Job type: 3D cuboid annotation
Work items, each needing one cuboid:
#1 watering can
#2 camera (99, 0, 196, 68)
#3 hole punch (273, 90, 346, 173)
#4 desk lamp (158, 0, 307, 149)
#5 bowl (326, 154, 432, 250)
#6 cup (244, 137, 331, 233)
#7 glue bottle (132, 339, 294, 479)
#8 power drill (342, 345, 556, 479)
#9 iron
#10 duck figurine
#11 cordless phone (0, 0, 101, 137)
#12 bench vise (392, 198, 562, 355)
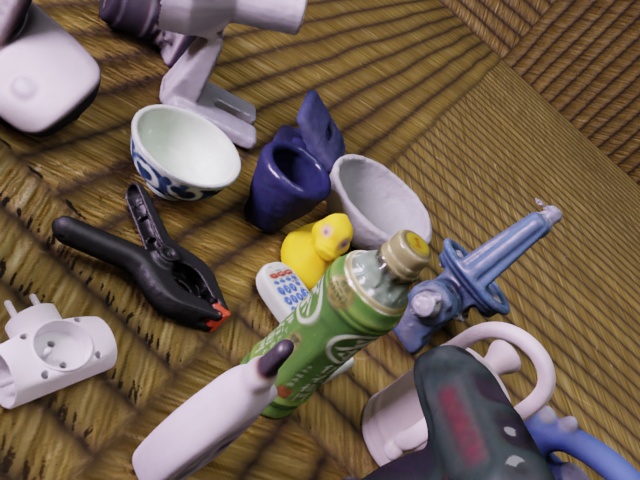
[{"bbox_3d":[0.138,0.146,0.552,0.101,0.193,0.173,40,34,-2],"label":"watering can"},{"bbox_3d":[-0.225,-0.325,0.789,0.137,0.100,0.143,11,45,-38],"label":"camera"},{"bbox_3d":[-0.004,-0.147,0.822,0.101,0.091,0.108,33,35,-14],"label":"hole punch"},{"bbox_3d":[-0.124,-0.252,0.709,0.204,0.213,0.118,22,39,-27],"label":"desk lamp"},{"bbox_3d":[0.068,-0.034,0.785,0.168,0.074,0.167,27,37,-22],"label":"bowl"},{"bbox_3d":[-0.048,-0.064,0.685,0.092,0.094,0.117,26,37,-22],"label":"cup"},{"bbox_3d":[-0.065,0.117,0.399,0.078,0.173,0.037,-14,62,-51],"label":"glue bottle"},{"bbox_3d":[0.087,0.204,0.425,0.076,0.208,0.229,23,38,-26],"label":"power drill"},{"bbox_3d":[0.264,0.256,0.604,0.258,0.141,0.119,46,34,6],"label":"iron"},{"bbox_3d":[0.006,0.002,0.674,0.078,0.086,0.104,35,35,-11],"label":"duck figurine"},{"bbox_3d":[-0.268,-0.205,0.539,0.147,0.184,0.094,40,34,-3],"label":"cordless phone"},{"bbox_3d":[0.194,0.050,0.690,0.121,0.219,0.208,43,34,2],"label":"bench vise"}]
